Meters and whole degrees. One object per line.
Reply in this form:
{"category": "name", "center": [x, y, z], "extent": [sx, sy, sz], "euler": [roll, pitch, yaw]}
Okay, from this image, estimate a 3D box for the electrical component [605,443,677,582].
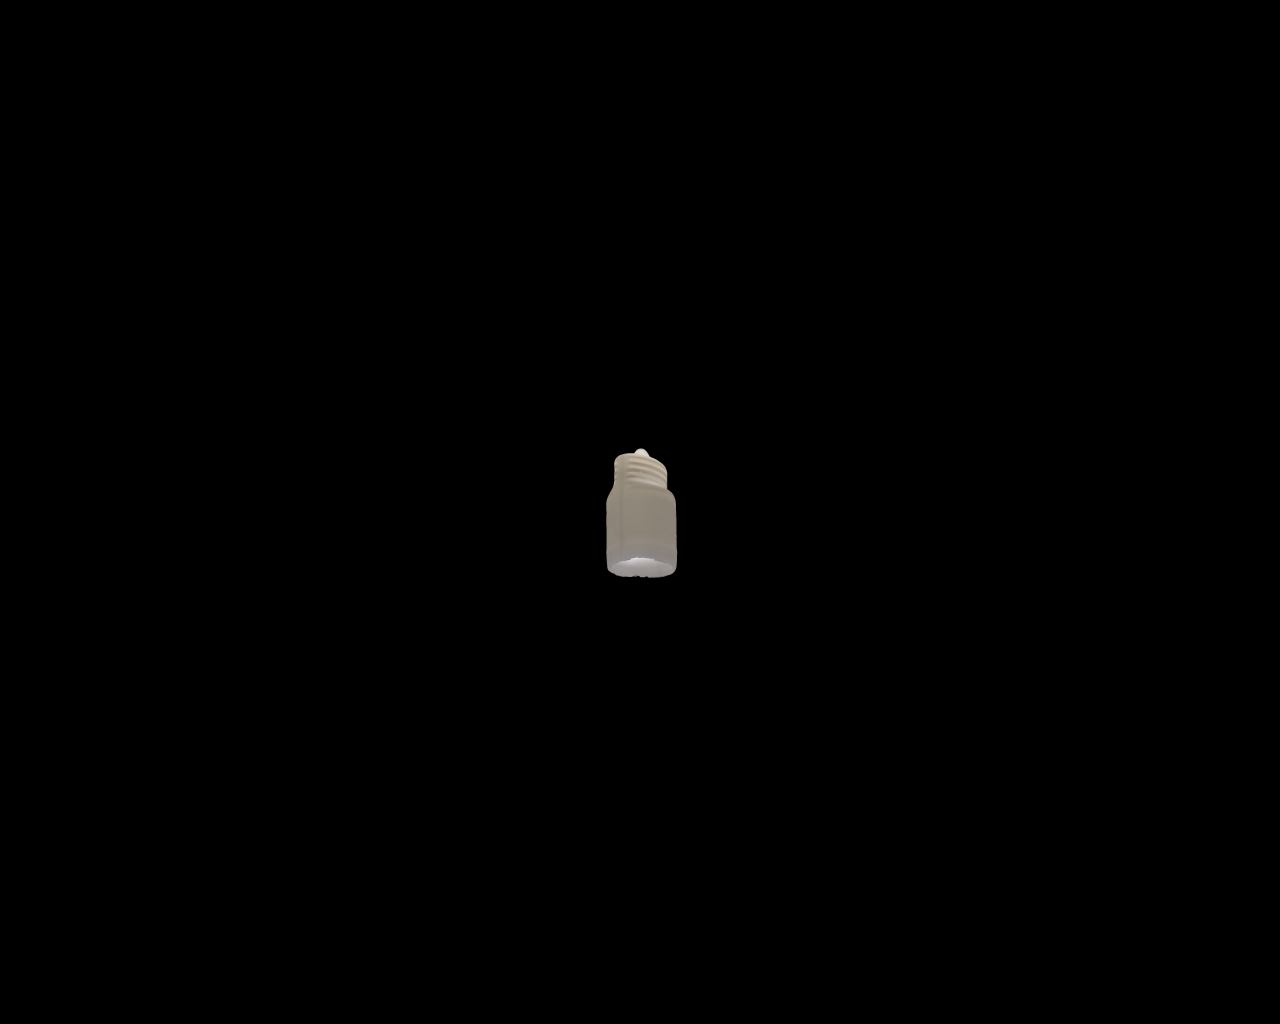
{"category": "electrical component", "center": [0.001, -0.003, 0.650], "extent": [0.043, 0.081, 0.043], "euler": [0, -19, 0]}
